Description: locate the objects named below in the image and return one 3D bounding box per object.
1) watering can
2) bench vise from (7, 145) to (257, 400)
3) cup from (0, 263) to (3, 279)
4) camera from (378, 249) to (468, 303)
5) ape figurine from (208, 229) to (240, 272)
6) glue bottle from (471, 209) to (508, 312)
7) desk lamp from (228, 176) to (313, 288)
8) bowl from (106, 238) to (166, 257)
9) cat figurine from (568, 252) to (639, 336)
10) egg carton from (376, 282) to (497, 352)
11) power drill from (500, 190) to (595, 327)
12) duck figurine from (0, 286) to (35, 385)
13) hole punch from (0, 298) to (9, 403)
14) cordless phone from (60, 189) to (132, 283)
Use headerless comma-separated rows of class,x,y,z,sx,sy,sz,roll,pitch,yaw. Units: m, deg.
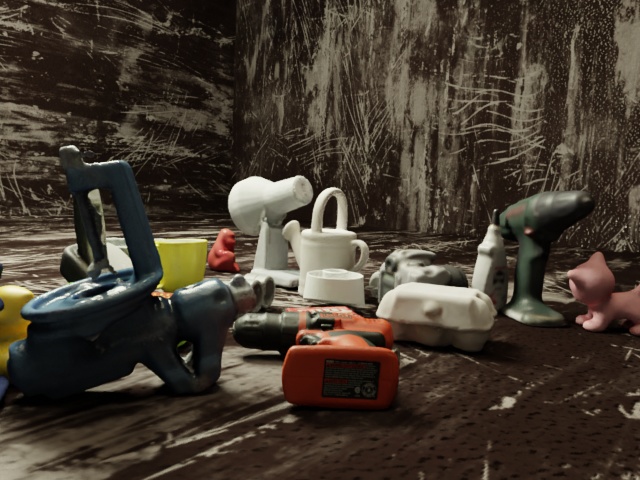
watering can,0.008,0.004,1.020,0.172,0.194,0.101,4,6,15
bench vise,-0.169,0.028,0.528,0.208,0.220,0.121,-2,7,-39
cup,-0.431,0.062,0.688,0.117,0.095,0.092,4,6,14
camera,0.179,0.068,0.930,0.137,0.101,0.143,1,6,-21
ape figurine,-0.207,0.021,1.261,0.076,0.092,0.078,4,6,11
glue bottle,0.287,0.035,0.957,0.037,0.173,0.078,8,8,44
desk lamp,-0.086,-0.023,1.152,0.202,0.213,0.118,8,7,42
bowl,-0.356,0.039,1.087,0.167,0.075,0.167,3,5,0
cat figurine,0.434,0.078,0.868,0.127,0.118,0.067,4,6,8
egg carton,0.154,0.099,0.754,0.150,0.069,0.107,5,6,20
power drill,0.347,0.025,0.902,0.076,0.208,0.229,2,6,-10
duck figurine,-0.291,0.087,0.549,0.104,0.086,0.077,3,5,4
hole punch,-0.306,0.093,0.450,0.101,0.091,0.108,1,6,-21
cordless phone,-0.347,0.000,0.918,0.094,0.185,0.147,3,5,4
